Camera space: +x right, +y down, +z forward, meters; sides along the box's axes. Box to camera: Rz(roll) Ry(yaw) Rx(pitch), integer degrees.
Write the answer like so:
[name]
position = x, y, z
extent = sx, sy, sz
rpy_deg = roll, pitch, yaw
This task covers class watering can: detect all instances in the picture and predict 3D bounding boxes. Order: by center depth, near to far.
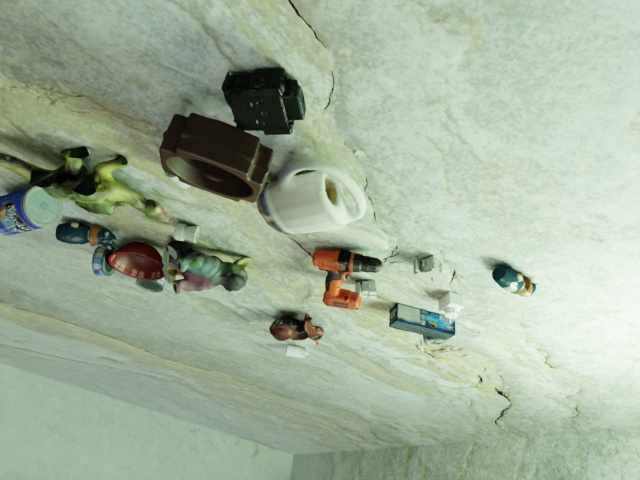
[watering can]
position = 0.003, -0.057, 1.132
extent = 0.223, 0.106, 0.341
rpy_deg = -10, -38, 26

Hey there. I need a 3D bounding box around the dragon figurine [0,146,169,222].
[dragon figurine]
position = -0.550, -0.109, 1.179
extent = 0.410, 0.124, 0.238
rpy_deg = 11, -25, -3
